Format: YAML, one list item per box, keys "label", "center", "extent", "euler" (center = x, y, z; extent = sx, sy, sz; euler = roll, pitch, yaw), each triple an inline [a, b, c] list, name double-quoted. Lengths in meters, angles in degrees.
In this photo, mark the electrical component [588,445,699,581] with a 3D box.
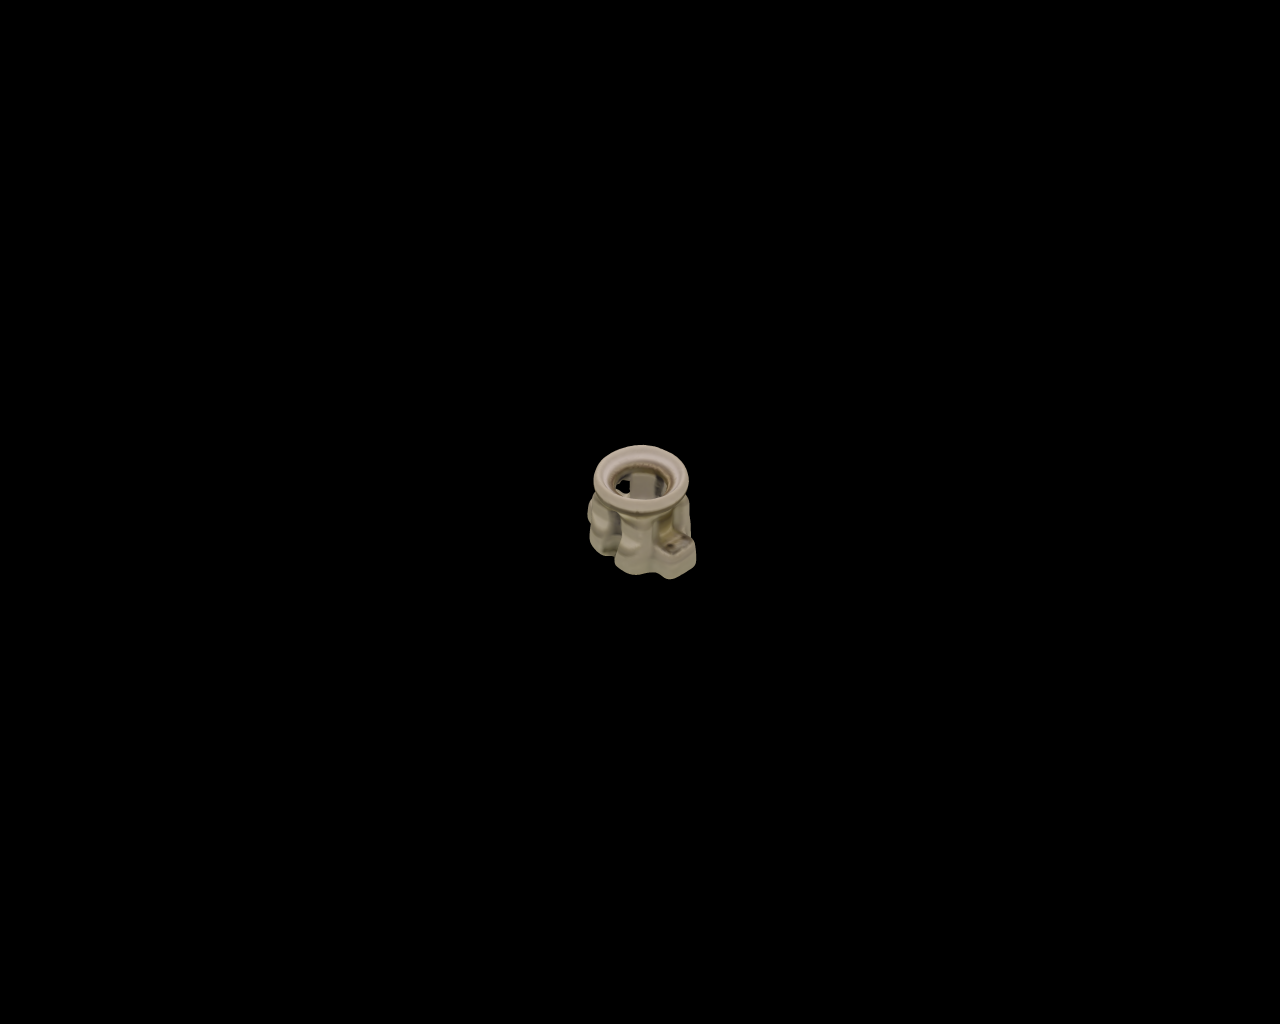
- label: "electrical component"
  center: [0.001, -0.003, 0.650]
  extent: [0.058, 0.056, 0.078]
  euler: [-31, 49, -31]
